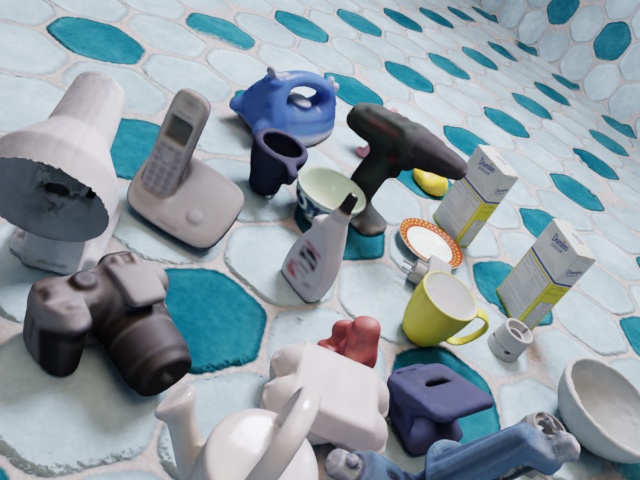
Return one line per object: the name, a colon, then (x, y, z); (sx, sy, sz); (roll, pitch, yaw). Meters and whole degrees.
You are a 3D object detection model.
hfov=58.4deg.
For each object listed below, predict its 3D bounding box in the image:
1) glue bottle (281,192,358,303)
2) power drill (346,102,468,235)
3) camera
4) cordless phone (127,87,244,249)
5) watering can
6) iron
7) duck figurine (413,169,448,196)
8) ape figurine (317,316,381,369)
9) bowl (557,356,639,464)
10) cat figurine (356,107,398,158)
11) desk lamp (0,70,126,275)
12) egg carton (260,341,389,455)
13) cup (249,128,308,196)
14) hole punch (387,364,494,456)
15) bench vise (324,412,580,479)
glue bottle: (0.007, 0.003, 0.769); (0.037, 0.173, 0.078); (-17, 56, -46)
power drill: (0.114, -0.113, 0.959); (0.076, 0.208, 0.229); (-17, 56, -46)
camera: (-0.200, 0.087, 0.577); (0.144, 0.100, 0.136); (-15, 55, -46)
cordless phone: (-0.162, -0.092, 0.753); (0.147, 0.185, 0.094); (30, 35, 0)
watering can: (-0.060, 0.189, 0.472); (0.173, 0.194, 0.101); (21, 36, -13)
iron: (-0.037, -0.266, 1.096); (0.259, 0.141, 0.118); (-14, 54, -45)
duck figurine: (0.249, -0.151, 1.210); (0.078, 0.086, 0.104); (14, 38, -22)
ape figurine: (0.045, 0.128, 0.713); (0.076, 0.092, 0.078); (28, 35, -3)
bowl: (0.407, 0.257, 0.831); (0.168, 0.074, 0.167); (20, 36, -15)
cat figurine: (0.132, -0.212, 1.173); (0.127, 0.117, 0.067); (43, 37, 18)
desk lamp: (-0.269, -0.061, 0.612); (0.118, 0.213, 0.203); (19, 37, -16)
egg carton: (0.008, 0.180, 0.641); (0.150, 0.069, 0.107); (24, 35, -9)
cup: (-0.072, -0.109, 0.918); (0.092, 0.095, 0.117); (4, 43, -32)
hole punch: (0.137, 0.193, 0.700); (0.109, 0.091, 0.101); (-2, 46, -38)
bench vise: (0.117, 0.233, 0.524); (0.208, 0.219, 0.121); (10, 39, -26)
